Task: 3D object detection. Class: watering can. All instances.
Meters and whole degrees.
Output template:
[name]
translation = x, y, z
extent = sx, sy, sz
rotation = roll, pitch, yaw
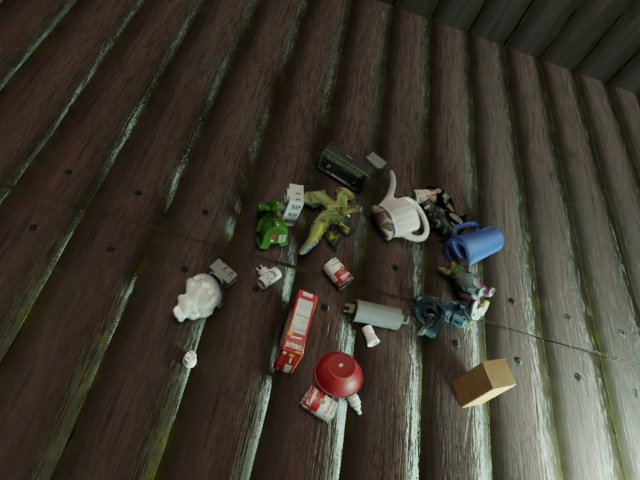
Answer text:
[watering can]
translation = 0.303, -0.129, 2.099
extent = 0.226, 0.102, 0.353
rotation = -16, 63, -28

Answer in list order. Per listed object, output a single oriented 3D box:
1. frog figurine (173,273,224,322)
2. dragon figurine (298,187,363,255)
[frog figurine]
translation = -0.392, 0.183, 1.632
extent = 0.161, 0.121, 0.138
rotation = -20, 83, -42
[dragon figurine]
translation = 0.006, -0.101, 2.003
extent = 0.415, 0.119, 0.246
rotation = -29, 52, -35
